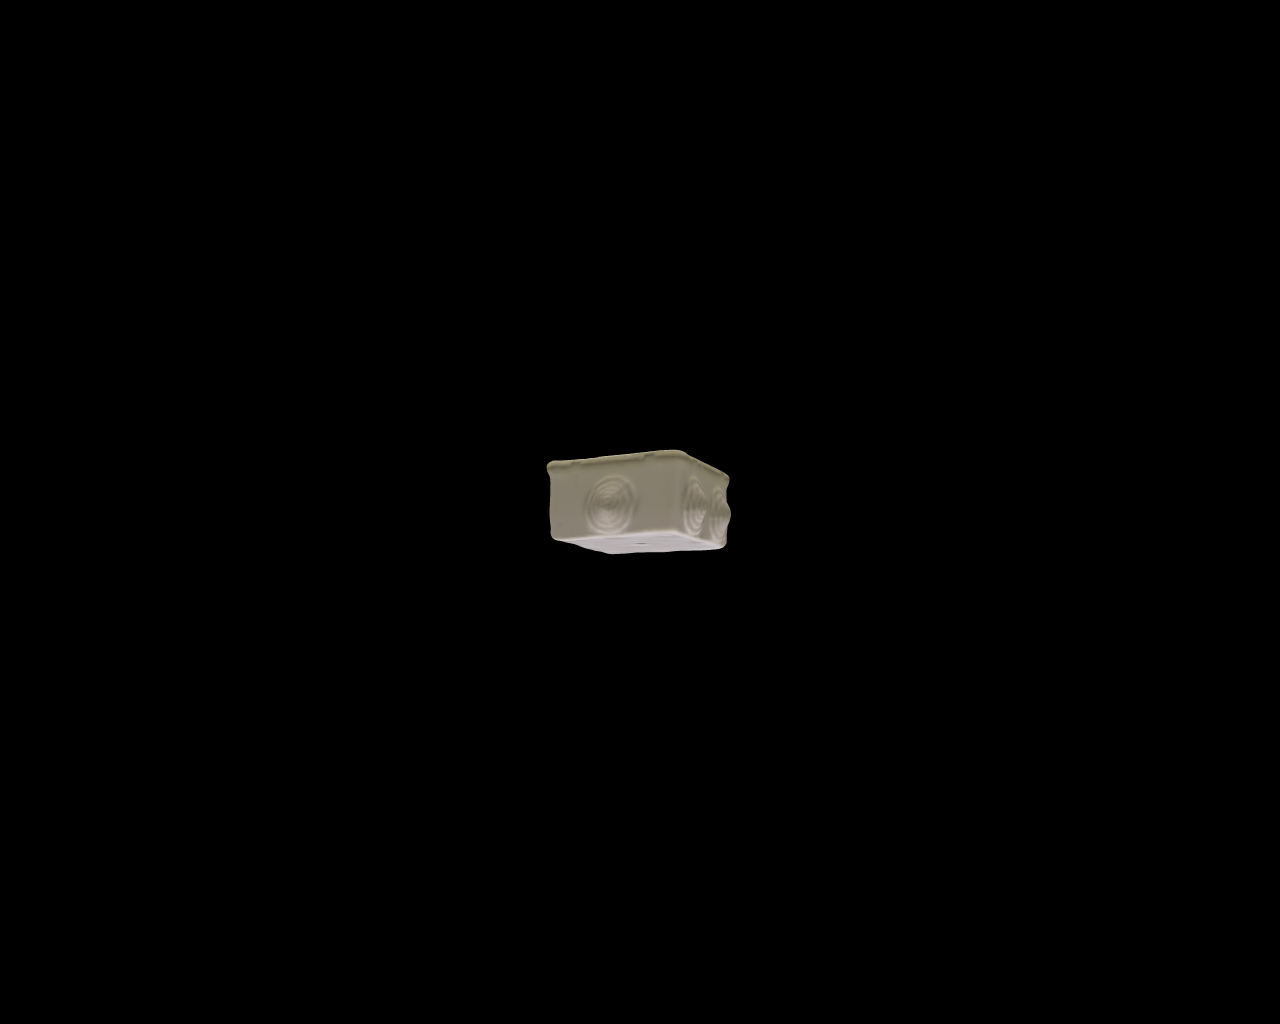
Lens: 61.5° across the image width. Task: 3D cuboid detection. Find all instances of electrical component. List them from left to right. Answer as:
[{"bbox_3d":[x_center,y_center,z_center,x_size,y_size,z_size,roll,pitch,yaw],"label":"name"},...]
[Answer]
[{"bbox_3d":[0.001,-0.003,0.650,0.100,0.048,0.099,-4,-10,23],"label":"electrical component"}]
